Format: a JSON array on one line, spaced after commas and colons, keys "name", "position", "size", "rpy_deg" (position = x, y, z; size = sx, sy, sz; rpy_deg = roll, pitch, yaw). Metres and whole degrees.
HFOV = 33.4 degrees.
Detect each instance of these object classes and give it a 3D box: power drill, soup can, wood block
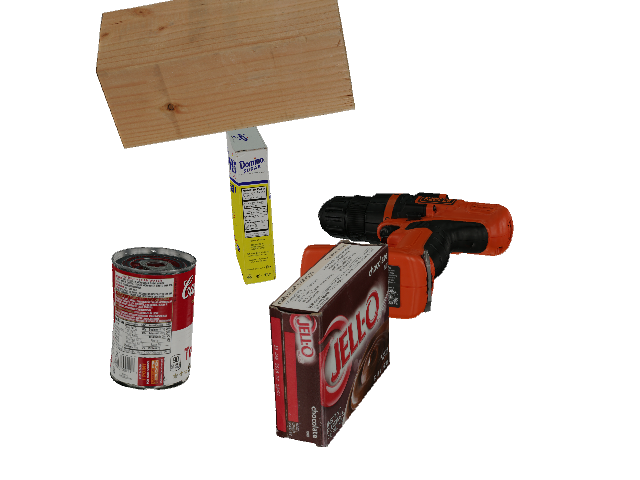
[{"name": "power drill", "position": [0.055, 0.003, 0.914], "size": [0.185, 0.057, 0.187], "rpy_deg": [3, 20, 25]}, {"name": "soup can", "position": [-0.138, 0.063, 0.872], "size": [0.068, 0.102, 0.068], "rpy_deg": [4, 15, -1]}, {"name": "wood block", "position": [-0.080, -0.156, 0.930], "size": [0.206, 0.090, 0.091], "rpy_deg": [-9, -45, 3]}]

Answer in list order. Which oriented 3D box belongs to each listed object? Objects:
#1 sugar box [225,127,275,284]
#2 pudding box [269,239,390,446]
[{"name": "sugar box", "position": [-0.087, -0.045, 1.322], "size": [0.048, 0.176, 0.093], "rpy_deg": [-9, 24, -9]}, {"name": "pudding box", "position": [0.008, 0.060, 0.666], "size": [0.039, 0.090, 0.113], "rpy_deg": [8, 25, 21]}]
